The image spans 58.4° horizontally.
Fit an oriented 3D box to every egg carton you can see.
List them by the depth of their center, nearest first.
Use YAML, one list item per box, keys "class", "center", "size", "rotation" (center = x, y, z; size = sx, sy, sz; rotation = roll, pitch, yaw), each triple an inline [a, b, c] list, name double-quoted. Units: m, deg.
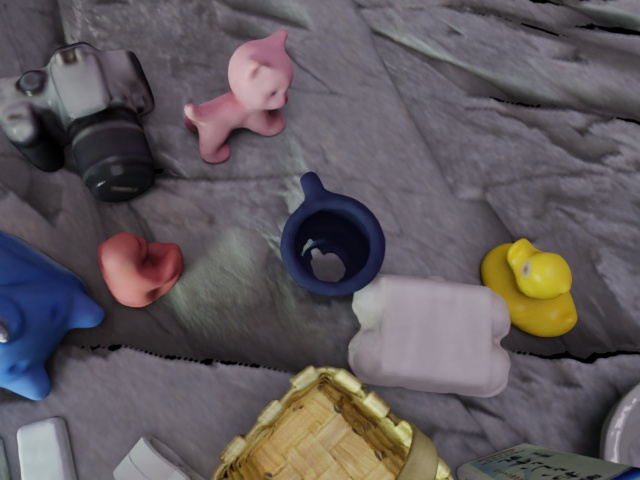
- class: "egg carton"
  center: [0.102, 0.087, 0.534]
  size: [0.150, 0.069, 0.107]
  rotation: [6, 75, -1]

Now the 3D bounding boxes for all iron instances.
- class: "iron"
  center: [-0.326, 0.028, 0.490]
  size: [0.258, 0.141, 0.119]
  rotation: [31, 76, 5]

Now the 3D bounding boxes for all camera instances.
- class: "camera"
  center: [-0.226, -0.106, 0.551]
  size: [0.143, 0.101, 0.137]
  rotation: [-21, 77, -8]

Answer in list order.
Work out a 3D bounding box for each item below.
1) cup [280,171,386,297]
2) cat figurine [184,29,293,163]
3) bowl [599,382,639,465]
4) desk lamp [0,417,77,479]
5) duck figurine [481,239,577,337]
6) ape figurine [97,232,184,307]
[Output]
- class: "cup"
  center: [0.005, 0.002, 0.538]
  size: [0.092, 0.095, 0.118]
  rotation: [-19, 77, -7]
- class: "cat figurine"
  center: [-0.076, -0.145, 0.560]
  size: [0.128, 0.118, 0.067]
  rotation: [-31, 79, -10]
- class: "bowl"
  center: [0.320, 0.200, 0.513]
  size: [0.167, 0.075, 0.167]
  rotation: [1, 75, -3]
- class: "desk lamp"
  center: [-0.252, 0.243, 0.401]
  size: [0.118, 0.213, 0.203]
  rotation: [-17, 77, -7]
- class: "duck figurine"
  center: [0.208, 0.042, 0.542]
  size: [0.077, 0.086, 0.104]
  rotation: [-36, 80, -11]
- class: "ape figurine"
  center: [-0.171, 0.020, 0.525]
  size: [0.077, 0.092, 0.076]
  rotation: [28, 76, 5]
